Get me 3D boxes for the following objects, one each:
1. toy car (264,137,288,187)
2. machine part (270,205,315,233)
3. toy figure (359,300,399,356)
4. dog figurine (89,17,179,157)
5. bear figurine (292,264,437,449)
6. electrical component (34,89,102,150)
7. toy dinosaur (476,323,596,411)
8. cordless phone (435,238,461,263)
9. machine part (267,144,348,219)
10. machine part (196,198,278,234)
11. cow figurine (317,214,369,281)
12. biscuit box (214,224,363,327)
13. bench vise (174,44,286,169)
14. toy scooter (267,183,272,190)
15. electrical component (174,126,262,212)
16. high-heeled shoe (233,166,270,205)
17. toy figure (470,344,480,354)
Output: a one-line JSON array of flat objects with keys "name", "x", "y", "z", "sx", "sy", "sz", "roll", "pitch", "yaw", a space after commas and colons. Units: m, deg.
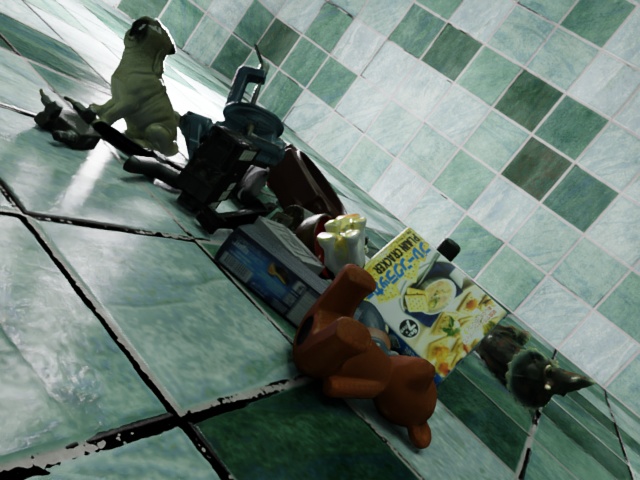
[{"name": "toy car", "x": -0.143, "y": -0.178, "z": 1.214, "sx": 0.109, "sy": 0.161, "sz": 0.103, "roll": 41, "pitch": 56, "yaw": -6}, {"name": "machine part", "x": -0.002, "y": -0.003, "z": 1.030, "sx": 0.243, "sy": 0.079, "sz": 0.079, "roll": 28, "pitch": 15, "yaw": -42}, {"name": "toy figure", "x": 0.069, "y": 0.138, "z": 0.750, "sx": 0.154, "sy": 0.064, "sz": 0.057, "roll": -96, "pitch": 170, "yaw": -68}, {"name": "dog figurine", "x": -0.275, "y": -0.251, "z": 0.904, "sx": 0.172, "sy": 0.190, "sz": 0.121, "roll": 28, "pitch": 15, "yaw": -45}, {"name": "bear figurine", "x": 0.072, "y": 0.138, "z": 0.602, "sx": 0.196, "sy": 0.132, "sz": 0.120, "roll": 31, "pitch": 38, "yaw": -11}, {"name": "electrical component", "x": -0.338, "y": -0.161, "z": 0.725, "sx": 0.078, "sy": 0.045, "sz": 0.102, "roll": 38, "pitch": 11, "yaw": 9}, {"name": "toy dinosaur", "x": 0.425, "y": 0.254, "z": 1.239, "sx": 0.192, "sy": 0.131, "sz": 0.405, "roll": 29, "pitch": 8, "yaw": -37}, {"name": "cordless phone", "x": 0.203, "y": 0.052, "z": 1.166, "sx": 0.146, "sy": 0.184, "sz": 0.089, "roll": 37, "pitch": 16, "yaw": -6}, {"name": "machine part", "x": -0.023, "y": -0.095, "z": 1.157, "sx": 0.201, "sy": 0.087, "sz": 0.200, "roll": 63, "pitch": 13, "yaw": 26}, {"name": "machine part", "x": -0.127, "y": -0.033, "z": 0.815, "sx": 0.139, "sy": 0.084, "sz": 0.039, "roll": -9, "pitch": 74, "yaw": -63}, {"name": "cow figurine", "x": 0.046, "y": 0.013, "z": 0.867, "sx": 0.068, "sy": 0.098, "sz": 0.167, "roll": -6, "pitch": 15, "yaw": 13}, {"name": "biscuit box", "x": -0.041, "y": 0.061, "z": 0.713, "sx": 0.203, "sy": 0.059, "sz": 0.063, "roll": 39, "pitch": 13, "yaw": 6}, {"name": "bench vise", "x": -0.160, "y": -0.240, "z": 1.018, "sx": 0.224, "sy": 0.240, "sz": 0.128, "roll": 14, "pitch": -18, "yaw": 3}, {"name": "toy scooter", "x": -0.084, "y": -0.146, "z": 1.363, "sx": 0.184, "sy": 0.075, "sz": 0.135, "roll": 33, "pitch": 10, "yaw": 2}, {"name": "electrical component", "x": -0.158, "y": -0.103, "z": 0.814, "sx": 0.058, "sy": 0.134, "sz": 0.115, "roll": 38, "pitch": 8, "yaw": 4}, {"name": "high-heeled shoe", "x": -0.184, "y": -0.148, "z": 1.058, "sx": 0.145, "sy": 0.086, "sz": 0.249, "roll": 30, "pitch": 9, "yaw": -19}, {"name": "toy figure", "x": 0.274, "y": 0.177, "z": 1.154, "sx": 0.089, "sy": 0.082, "sz": 0.180, "roll": 19, "pitch": 23, "yaw": -25}]
